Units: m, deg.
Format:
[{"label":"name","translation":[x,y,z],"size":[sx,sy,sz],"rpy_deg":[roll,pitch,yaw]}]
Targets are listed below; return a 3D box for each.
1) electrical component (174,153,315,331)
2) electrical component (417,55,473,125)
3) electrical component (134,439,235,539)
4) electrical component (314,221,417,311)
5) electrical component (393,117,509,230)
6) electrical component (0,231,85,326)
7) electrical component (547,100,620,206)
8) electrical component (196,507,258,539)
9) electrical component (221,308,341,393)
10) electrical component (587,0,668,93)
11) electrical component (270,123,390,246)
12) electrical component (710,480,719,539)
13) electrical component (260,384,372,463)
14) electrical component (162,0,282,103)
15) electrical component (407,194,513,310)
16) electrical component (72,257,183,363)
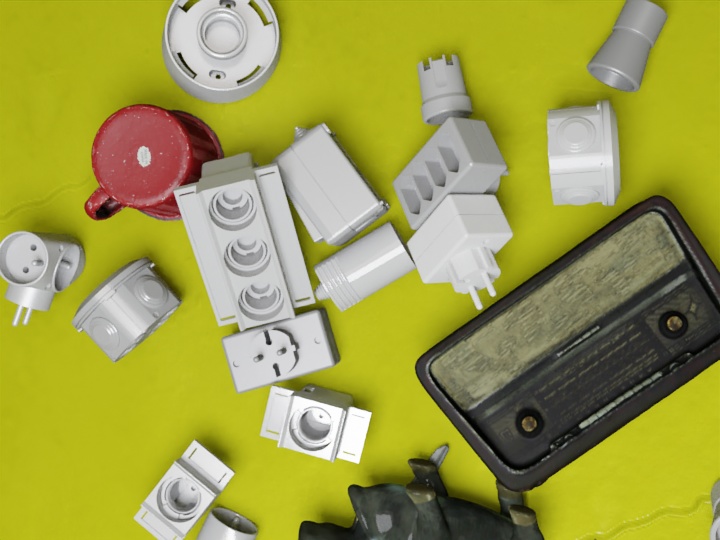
[{"label":"electrical component","translation":[-0.088,-0.024,0.834],"size":[0.079,0.063,0.121],"rpy_deg":[-14,119,1]},{"label":"electrical component","translation":[0.066,-0.142,0.851],"size":[0.040,0.040,0.046],"rpy_deg":[-11,83,7]},{"label":"electrical component","translation":[-0.138,0.178,0.864],"size":[0.042,0.064,0.081],"rpy_deg":[39,95,4]},{"label":"electrical component","translation":[0.000,0.000,0.857],"size":[0.081,0.043,0.043],"rpy_deg":[-30,87,6]},{"label":"electrical component","translation":[0.083,-0.072,0.836],"size":[0.083,0.076,0.047],"rpy_deg":[-48,53,42]},{"label":"electrical component","translation":[-0.263,0.008,0.873],"size":[0.044,0.077,0.079],"rpy_deg":[20,93,7]},{"label":"electrical component","translation":[0.170,-0.088,0.819],"size":[0.051,0.080,0.080],"rpy_deg":[-3,90,12]},{"label":"electrical component","translation":[-0.102,0.245,0.870],"size":[0.079,0.043,0.077],"rpy_deg":[27,93,6]},{"label":"electrical component","translation":[-0.065,0.065,0.849],"size":[0.083,0.076,0.047],"rpy_deg":[-17,89,7]},{"label":"electrical component","translation":[0.210,-0.176,0.833],"size":[0.044,0.044,0.065],"rpy_deg":[26,89,6]},{"label":"electrical component","translation":[-0.030,-0.069,0.851],"size":[0.061,0.062,0.096],"rpy_deg":[-37,86,6]},{"label":"electrical component","translation":[0.285,0.184,0.811],"size":[0.044,0.065,0.044],"rpy_deg":[4,109,12]},{"label":"electrical component","translation":[-0.033,0.119,0.851],"size":[0.081,0.064,0.042],"rpy_deg":[15,96,6]},{"label":"electrical component","translation":[-0.113,-0.187,0.872],"size":[0.099,0.064,0.099],"rpy_deg":[0,92,-7]},{"label":"electrical component","translation":[0.082,-0.008,0.812],"size":[0.065,0.047,0.076],"rpy_deg":[-51,52,45]},{"label":"electrical component","translation":[-0.187,0.031,0.863],"size":[0.080,0.080,0.051],"rpy_deg":[-43,91,5]}]
